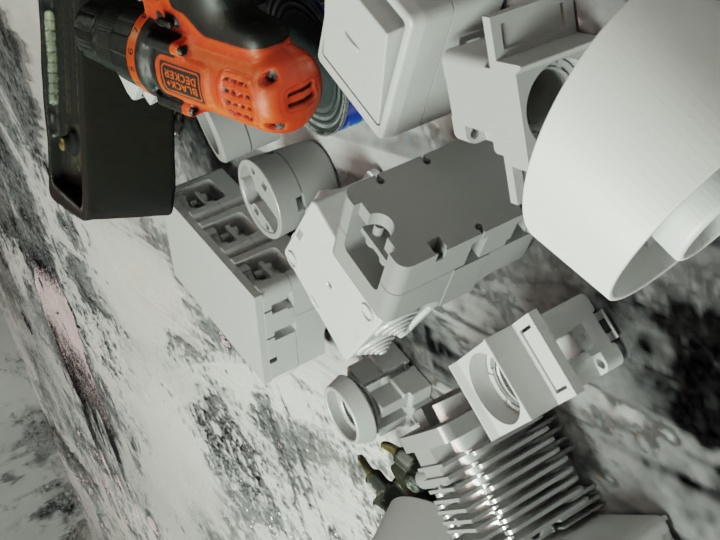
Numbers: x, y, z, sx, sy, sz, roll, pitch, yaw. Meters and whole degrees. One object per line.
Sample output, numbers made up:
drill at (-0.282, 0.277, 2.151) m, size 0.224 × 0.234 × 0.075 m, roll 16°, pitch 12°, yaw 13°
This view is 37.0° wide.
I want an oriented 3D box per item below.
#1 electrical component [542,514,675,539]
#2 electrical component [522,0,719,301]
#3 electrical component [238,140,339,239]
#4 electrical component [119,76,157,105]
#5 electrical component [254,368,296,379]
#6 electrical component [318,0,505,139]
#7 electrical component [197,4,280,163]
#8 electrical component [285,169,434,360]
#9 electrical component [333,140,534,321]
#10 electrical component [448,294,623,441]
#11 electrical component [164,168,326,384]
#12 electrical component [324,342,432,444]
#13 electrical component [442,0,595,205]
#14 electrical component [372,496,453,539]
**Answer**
electrical component at (0.120, 0.166, 0.552) m, size 0.061 × 0.061 × 0.096 m, roll 64°, pitch 156°, yaw 2°
electrical component at (0.100, -0.040, 0.360) m, size 0.064 × 0.099 × 0.099 m, roll 49°, pitch 152°, yaw 19°
electrical component at (-0.046, -0.054, 0.704) m, size 0.055 × 0.047 × 0.055 m, roll 46°, pitch 150°, yaw 37°
electrical component at (-0.128, -0.153, 0.718) m, size 0.061 × 0.096 × 0.062 m, roll 64°, pitch 156°, yaw 3°
electrical component at (-0.075, 0.055, 0.875) m, size 0.062 × 0.048 × 0.048 m, roll 49°, pitch 152°, yaw 46°
electrical component at (0.018, -0.109, 0.504) m, size 0.061 × 0.061 × 0.096 m, roll 55°, pitch 154°, yaw 23°
electrical component at (-0.080, -0.142, 0.661) m, size 0.138 × 0.074 × 0.052 m, roll 64°, pitch 169°, yaw 2°
electrical component at (0.000, 0.000, 0.659) m, size 0.099 × 0.048 × 0.099 m, roll 60°, pitch 156°, yaw 11°
electrical component at (0.038, -0.020, 0.511) m, size 0.050 × 0.089 × 0.055 m, roll 54°, pitch 154°, yaw 23°
electrical component at (0.085, 0.045, 0.508) m, size 0.042 × 0.064 × 0.081 m, roll 62°, pitch 155°, yaw 10°
electrical component at (-0.087, 0.000, 0.821) m, size 0.150 × 0.062 × 0.089 m, roll 44°, pitch 149°, yaw 39°
electrical component at (0.010, 0.084, 0.709) m, size 0.066 × 0.055 × 0.048 m, roll 48°, pitch 151°, yaw 34°
electrical component at (0.069, -0.075, 0.456) m, size 0.064 × 0.042 × 0.081 m, roll 32°, pitch 139°, yaw 57°
electrical component at (0.050, 0.201, 0.683) m, size 0.108 × 0.060 × 0.108 m, roll 28°, pitch 152°, yaw 17°
